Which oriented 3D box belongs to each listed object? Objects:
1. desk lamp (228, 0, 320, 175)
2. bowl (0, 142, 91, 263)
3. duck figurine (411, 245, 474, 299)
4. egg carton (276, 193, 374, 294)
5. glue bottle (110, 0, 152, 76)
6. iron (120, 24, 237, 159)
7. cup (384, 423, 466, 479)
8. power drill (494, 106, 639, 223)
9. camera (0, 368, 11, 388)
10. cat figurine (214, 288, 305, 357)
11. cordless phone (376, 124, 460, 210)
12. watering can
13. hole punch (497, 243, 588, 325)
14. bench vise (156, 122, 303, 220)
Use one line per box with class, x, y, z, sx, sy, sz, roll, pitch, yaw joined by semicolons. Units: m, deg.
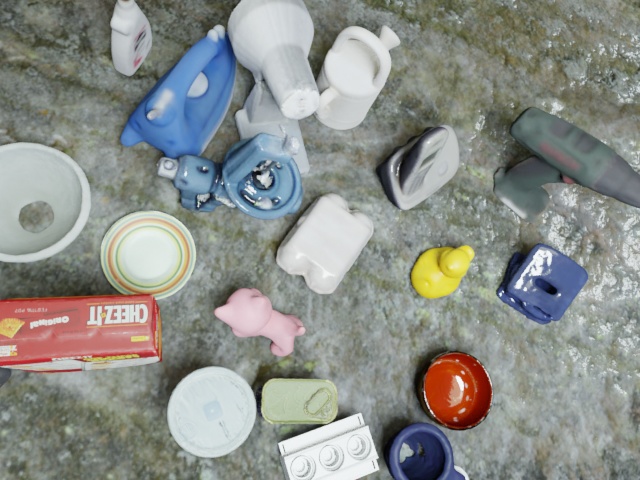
desk lamp;-0.060;-0.220;0.836;0.118;0.213;0.203;-12;78;-17
bowl;-0.395;-0.043;0.777;0.168;0.074;0.167;4;74;-13
duck figurine;0.197;0.044;0.894;0.105;0.086;0.077;-35;85;-20
egg carton;0.008;0.003;0.867;0.107;0.069;0.150;35;70;-2
glue bottle;-0.277;-0.314;0.829;0.037;0.173;0.078;23;71;-6
iron;-0.188;-0.237;0.847;0.119;0.141;0.258;28;70;-5
cup;0.139;0.308;0.801;0.118;0.095;0.092;30;70;-4
power drill;0.381;-0.104;0.916;0.229;0.208;0.076;40;70;-1
camera;-0.462;0.145;0.694;0.137;0.100;0.143;46;70;2
cat figurine;-0.079;0.108;0.791;0.128;0.117;0.067;24;71;-6
cordless phone;0.175;-0.133;0.885;0.148;0.185;0.094;-38;86;-20
watering can;0.055;-0.264;0.887;0.101;0.194;0.173;22;71;-7
hole punch;0.359;0.073;0.923;0.109;0.091;0.101;31;70;-4
bench vise;-0.111;-0.085;0.782;0.208;0.219;0.121;-12;78;-16
